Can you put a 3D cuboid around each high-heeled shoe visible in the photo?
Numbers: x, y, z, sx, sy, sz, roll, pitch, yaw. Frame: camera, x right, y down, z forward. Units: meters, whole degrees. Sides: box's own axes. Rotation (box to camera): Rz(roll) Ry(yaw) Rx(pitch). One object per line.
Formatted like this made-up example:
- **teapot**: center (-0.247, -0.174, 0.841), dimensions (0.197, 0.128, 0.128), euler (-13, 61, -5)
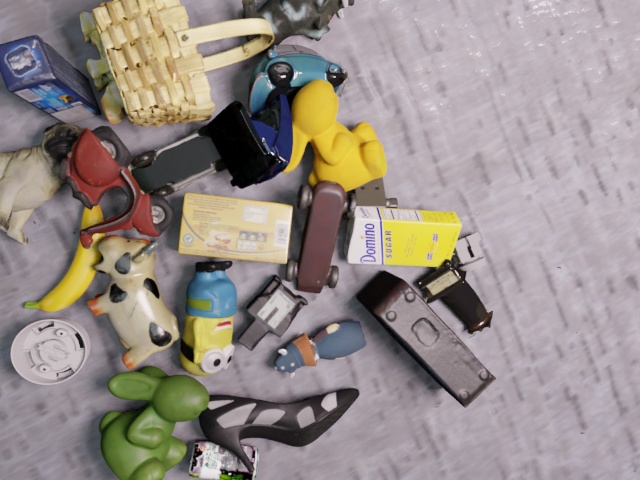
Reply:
- **high-heeled shoe**: center (-0.068, 0.268, 0.879), dimensions (0.249, 0.086, 0.145), euler (-24, 57, -27)

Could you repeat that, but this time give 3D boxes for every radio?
- **radio**: center (0.168, 0.156, 0.864), dimensions (0.229, 0.131, 0.073), euler (45, 86, -6)

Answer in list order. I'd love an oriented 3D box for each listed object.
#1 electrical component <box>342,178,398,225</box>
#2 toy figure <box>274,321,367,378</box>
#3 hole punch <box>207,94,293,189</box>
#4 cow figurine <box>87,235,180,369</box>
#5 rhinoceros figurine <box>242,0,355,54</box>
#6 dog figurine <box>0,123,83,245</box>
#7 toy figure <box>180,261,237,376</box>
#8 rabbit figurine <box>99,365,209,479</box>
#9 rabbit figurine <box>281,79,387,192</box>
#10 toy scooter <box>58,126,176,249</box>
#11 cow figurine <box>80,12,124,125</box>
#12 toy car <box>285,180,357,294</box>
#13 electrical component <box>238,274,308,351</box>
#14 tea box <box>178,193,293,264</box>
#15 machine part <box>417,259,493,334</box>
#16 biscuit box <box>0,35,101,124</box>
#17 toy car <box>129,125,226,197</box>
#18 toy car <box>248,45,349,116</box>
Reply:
- **electrical component**: center (0.076, -0.064, 0.896), dimensions (0.102, 0.045, 0.078), euler (-5, 63, -11)
- **toy figure**: center (-0.002, 0.176, 0.878), dimensions (0.154, 0.058, 0.064), euler (-17, 87, -3)
- **hole punch**: center (-0.090, -0.144, 0.792), dimensions (0.092, 0.142, 0.115), euler (-29, 97, -38)
- **cow figurine**: center (-0.281, 0.081, 0.823), dimensions (0.127, 0.085, 0.194), euler (-28, 97, -8)
- **rhinoceros figurine**: center (-0.036, -0.368, 0.862), dimensions (0.190, 0.073, 0.112), euler (-29, 93, -7)
- **dog figurine**: center (-0.454, -0.113, 0.802), dimensions (0.172, 0.121, 0.190), euler (33, 72, -10)
- **toy figure**: center (-0.173, 0.121, 0.839), dimensions (0.082, 0.089, 0.180), euler (0, 91, -33)
- **rabbit figurine**: center (-0.243, 0.262, 0.816), dimensions (0.170, 0.121, 0.159), euler (-46, 74, 9)
- **rabbit figurine**: center (0.006, -0.164, 0.835), dimensions (0.162, 0.122, 0.173), euler (-17, 130, 16)
- **toy scooter**: center (-0.312, -0.064, 0.776), dimensions (0.135, 0.075, 0.183), euler (-36, 101, -8)
- **cow figurine**: center (-0.306, -0.266, 0.830), dimensions (0.098, 0.068, 0.167), euler (-13, 94, -18)
- **toy car**: center (-0.002, -0.003, 0.853), dimensions (0.089, 0.053, 0.202), euler (6, 122, -7)
- **electrical component**: center (-0.082, 0.123, 0.870), dimensions (0.075, 0.048, 0.119), euler (38, 86, -6)
- **tea box**: center (-0.133, -0.017, 0.852), dimensions (0.170, 0.068, 0.098), euler (8, 89, -7)
- **machine part**: center (0.234, 0.100, 0.911), dimensions (0.139, 0.039, 0.084), euler (44, 110, -11)
- **biscuit box**: center (-0.372, -0.216, 0.749), dimensions (0.059, 0.203, 0.062), euler (-20, 92, -6)
- **toy car**: center (-0.210, -0.125, 0.848), dimensions (0.202, 0.056, 0.073), euler (-26, 100, -6)
- **toy car**: center (-0.042, -0.259, 0.850), dimensions (0.162, 0.109, 0.103), euler (-12, 67, -18)
